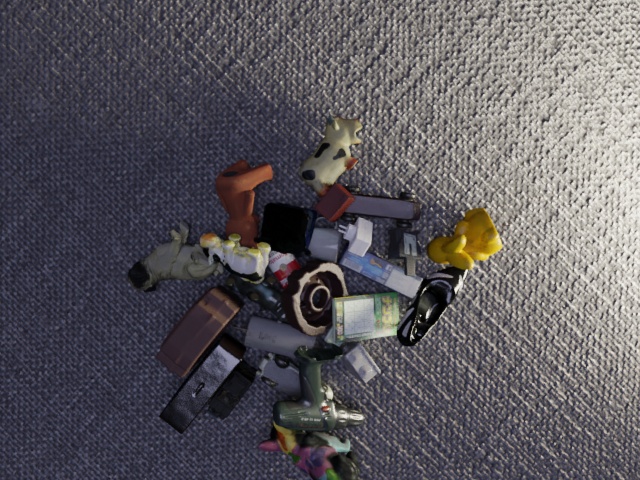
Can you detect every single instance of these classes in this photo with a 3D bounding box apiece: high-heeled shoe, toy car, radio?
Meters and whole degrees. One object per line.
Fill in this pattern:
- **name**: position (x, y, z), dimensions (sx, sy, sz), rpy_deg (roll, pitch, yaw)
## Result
- **high-heeled shoe**: position (0.274, 0.149, 1.274), dimensions (0.086, 0.145, 0.248), rpy_deg (43, 93, -3)
- **toy car**: position (0.144, -0.081, 1.310), dimensions (0.202, 0.053, 0.089), rpy_deg (6, 96, 3)
- **radio**: position (-0.274, 0.334, 1.282), dimensions (0.073, 0.131, 0.229), rpy_deg (40, 91, -2)
- **toy car**: position (-0.062, 0.349, 1.319), dimensions (0.202, 0.056, 0.073), rpy_deg (33, 90, -5)

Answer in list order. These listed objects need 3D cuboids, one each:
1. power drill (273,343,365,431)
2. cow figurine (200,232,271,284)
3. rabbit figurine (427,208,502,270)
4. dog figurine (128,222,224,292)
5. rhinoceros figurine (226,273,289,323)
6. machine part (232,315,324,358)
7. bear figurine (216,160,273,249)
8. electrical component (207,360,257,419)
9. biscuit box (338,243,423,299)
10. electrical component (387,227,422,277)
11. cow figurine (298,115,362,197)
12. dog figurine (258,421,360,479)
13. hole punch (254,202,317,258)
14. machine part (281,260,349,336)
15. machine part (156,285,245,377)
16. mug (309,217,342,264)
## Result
- **power drill**: position (0.006, 0.349, 1.260), dimensions (0.232, 0.086, 0.207), rpy_deg (1, 107, -19)
- **cow figurine**: position (-0.201, 0.040, 1.241), dimensions (0.168, 0.068, 0.098), rpy_deg (16, 117, 19)
- **rabbit figurine**: position (0.340, 0.016, 1.282), dimensions (0.173, 0.162, 0.121), rpy_deg (-18, 105, 17)
- **dog figurine**: position (-0.350, 0.076, 1.299), dimensions (0.172, 0.121, 0.190), rpy_deg (43, 105, 1)
- **rhinoceros figurine**: position (-0.142, 0.131, 1.290), dimensions (0.190, 0.112, 0.073), rpy_deg (30, 63, 11)
- **machine part**: position (-0.095, 0.239, 1.307), dimensions (0.243, 0.079, 0.079), rpy_deg (15, 92, -2)
- **bear figurine**: position (-0.176, -0.077, 1.288), dimensions (0.132, 0.120, 0.195), rpy_deg (-37, 126, -39)
- **electrical component**: position (-0.215, 0.363, 1.292), dimensions (0.058, 0.115, 0.134), rpy_deg (38, 89, 0)
- **biscuit box**: position (0.144, 0.073, 1.311), dimensions (0.203, 0.063, 0.059), rpy_deg (26, 92, -1)
- **electrical component**: position (0.205, 0.033, 1.288), dimensions (0.075, 0.048, 0.119), rpy_deg (7, 71, -29)
- **cow figurine**: position (0.027, -0.212, 1.292), dimensions (0.127, 0.085, 0.195), rpy_deg (42, 93, -8)
- **dog figurine**: position (-0.032, 0.509, 1.275), dimensions (0.219, 0.192, 0.108), rpy_deg (28, 98, -17)
- **hole punch**: position (-0.072, -0.028, 1.253), dimensions (0.142, 0.092, 0.115), rpy_deg (13, 104, 10)
- **machine part**: position (-0.011, 0.136, 1.272), dimensions (0.179, 0.056, 0.179), rpy_deg (-6, 99, -39)
- **machine part**: position (-0.274, 0.204, 1.242), dimensions (0.087, 0.201, 0.201), rpy_deg (38, 92, 0)
- **mug**: position (-0.003, -0.004, 1.301), dimensions (0.107, 0.081, 0.109), rpy_deg (8, 83, 4)
